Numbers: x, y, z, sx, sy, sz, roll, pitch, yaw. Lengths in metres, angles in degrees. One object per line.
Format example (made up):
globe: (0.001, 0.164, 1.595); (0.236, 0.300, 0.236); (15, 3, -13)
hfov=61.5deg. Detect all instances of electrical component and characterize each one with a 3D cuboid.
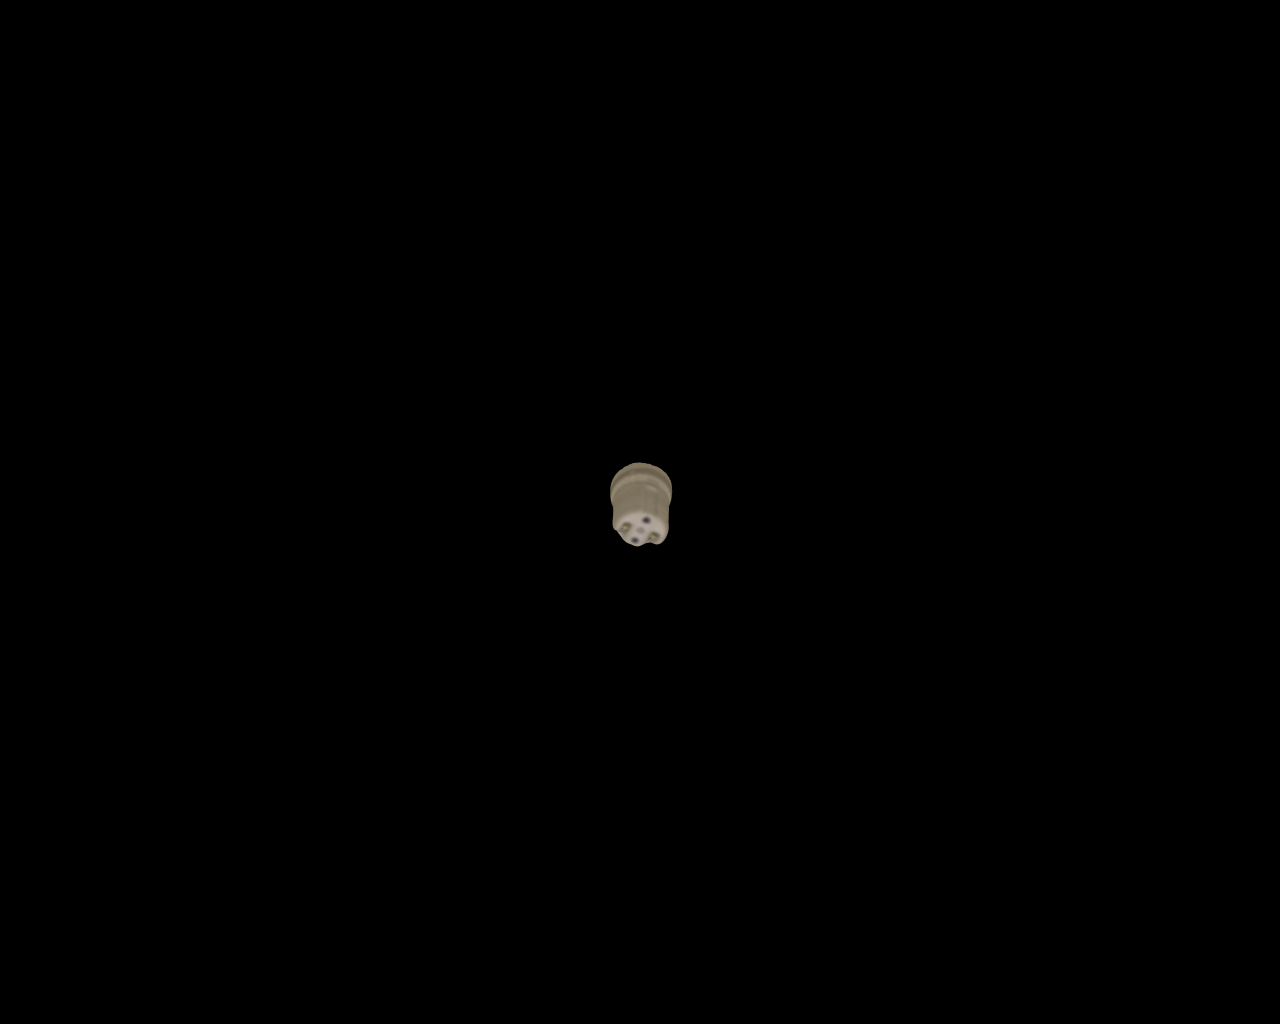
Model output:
electrical component: (0.001, -0.003, 0.650); (0.040, 0.040, 0.046); (0, 37, 0)
